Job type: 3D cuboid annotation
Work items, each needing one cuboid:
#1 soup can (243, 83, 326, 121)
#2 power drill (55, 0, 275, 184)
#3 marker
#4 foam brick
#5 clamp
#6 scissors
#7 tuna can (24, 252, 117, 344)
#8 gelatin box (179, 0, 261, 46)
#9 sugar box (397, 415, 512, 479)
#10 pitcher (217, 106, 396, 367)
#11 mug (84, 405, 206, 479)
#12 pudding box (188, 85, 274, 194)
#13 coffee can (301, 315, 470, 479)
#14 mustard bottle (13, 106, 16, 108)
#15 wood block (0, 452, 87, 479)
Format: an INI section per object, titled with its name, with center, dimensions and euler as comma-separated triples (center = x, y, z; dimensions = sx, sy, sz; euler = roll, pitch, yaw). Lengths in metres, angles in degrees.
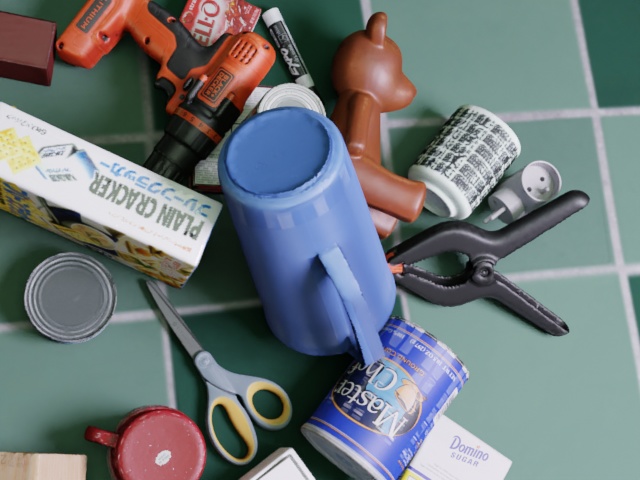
[soup can]
center = -0.039, -0.104, 1.020
dimensions = 0.068, 0.102, 0.068
euler = 3, 79, -16
[power drill]
center = -0.163, -0.158, 1.042
dimensions = 0.188, 0.057, 0.184
euler = 35, 84, 10
[marker]
center = -0.027, -0.187, 1.122
dimensions = 0.020, 0.020, 0.121
euler = -25, 86, -16
[foam brick]
center = -0.299, -0.189, 1.044
dimensions = 0.078, 0.053, 0.051
euler = 10, 77, -11
[clamp]
center = 0.171, 0.034, 1.096
dimensions = 0.210, 0.036, 0.164
euler = -6, 115, 0
[scissors]
center = -0.094, 0.120, 1.049
dimensions = 0.096, 0.016, 0.202
euler = -18, 84, -17
[tuna can]
center = -0.238, 0.057, 1.019
dimensions = 0.086, 0.034, 0.086
euler = 2, 79, -12
[gelatin box]
center = -0.111, -0.213, 1.102
dimensions = 0.073, 0.030, 0.089
euler = 24, 75, -7
[sugar box]
center = 0.106, 0.269, 1.050
dimensions = 0.093, 0.048, 0.176
euler = 35, 70, -4
[pitcher]
center = -0.006, 0.001, 0.958
dimensions = 0.149, 0.243, 0.145
euler = 10, 60, 19
[mug]
center = -0.160, 0.194, 0.985
dimensions = 0.117, 0.082, 0.093
euler = 22, 75, -8
[pudding box]
center = -0.086, -0.102, 1.083
dimensions = 0.090, 0.039, 0.113
euler = 3, 81, -14
[coffee can]
center = 0.063, 0.159, 1.031
dimensions = 0.103, 0.103, 0.140
euler = 39, 73, -3
[mustard bottle]
center = -0.378, -0.090, 1.004
dimensions = 0.191, 0.058, 0.096
euler = -20, 83, -16
[wood block]
center = -0.269, 0.289, 0.925
dimensions = 0.090, 0.090, 0.206
euler = -1, 78, 15
